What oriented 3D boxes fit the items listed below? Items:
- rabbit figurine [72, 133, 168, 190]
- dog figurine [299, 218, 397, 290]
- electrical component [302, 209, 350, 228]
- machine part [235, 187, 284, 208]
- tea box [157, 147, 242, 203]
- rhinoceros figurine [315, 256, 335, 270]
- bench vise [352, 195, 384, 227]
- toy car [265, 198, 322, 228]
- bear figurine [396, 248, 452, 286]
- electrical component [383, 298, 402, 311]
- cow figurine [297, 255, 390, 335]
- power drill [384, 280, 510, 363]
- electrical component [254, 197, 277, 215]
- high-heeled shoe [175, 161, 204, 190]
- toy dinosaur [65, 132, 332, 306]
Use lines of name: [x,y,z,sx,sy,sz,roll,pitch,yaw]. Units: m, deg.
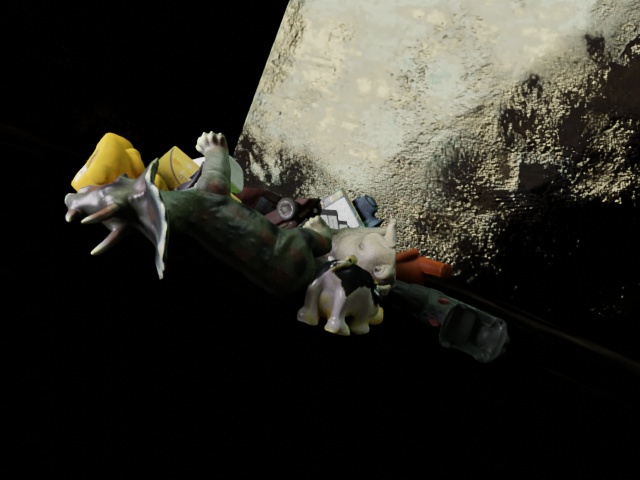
rabbit figurine: [-0.308,-0.087,0.906,0.173,0.122,0.163,41,-13,-33]
dog figurine: [0.037,0.024,0.930,0.191,0.121,0.172,1,8,6]
electrical component: [-0.002,-0.003,1.081,0.134,0.115,0.058,4,-33,-12]
machine part: [-0.135,-0.060,1.320,0.179,0.056,0.179,22,-23,10]
tea box: [-0.224,-0.081,0.992,0.170,0.068,0.098,40,-18,11]
rhinoceros figurine: [-0.057,0.030,0.861,0.190,0.073,0.112,19,3,-24]
bench vise: [0.085,0.016,1.316,0.240,0.223,0.129,52,14,7]
toy car: [-0.083,-0.025,0.947,0.202,0.053,0.089,-23,-13,31]
bear figurine: [0.165,0.071,1.140,0.195,0.120,0.132,15,11,-44]
electrical component: [0.181,0.120,1.062,0.102,0.045,0.078,24,4,39]
cow figurine: [0.042,0.068,0.694,0.068,0.098,0.167,16,2,26]
power drill: [0.214,0.133,0.914,0.232,0.086,0.207,23,-4,-4]
electrical component: [-0.118,-0.061,1.161,0.119,0.047,0.075,34,-1,11]
high-heeled shoe: [-0.182,-0.008,0.828,0.086,0.145,0.249,5,47,-28]
toy dinosaur: [-0.091,0.011,0.652,0.404,0.131,0.192,32,39,-21]
